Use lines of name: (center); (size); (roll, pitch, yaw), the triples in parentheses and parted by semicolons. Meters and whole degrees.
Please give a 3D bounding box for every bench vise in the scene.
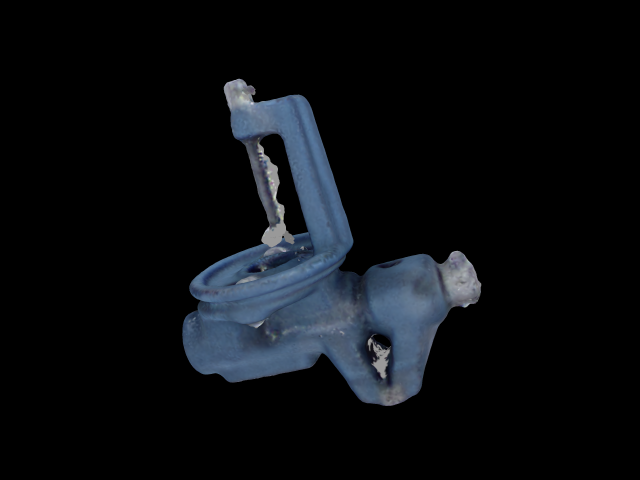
bench vise: (0.002, -0.002, 0.411); (0.207, 0.220, 0.121); (-2, 15, -8)
